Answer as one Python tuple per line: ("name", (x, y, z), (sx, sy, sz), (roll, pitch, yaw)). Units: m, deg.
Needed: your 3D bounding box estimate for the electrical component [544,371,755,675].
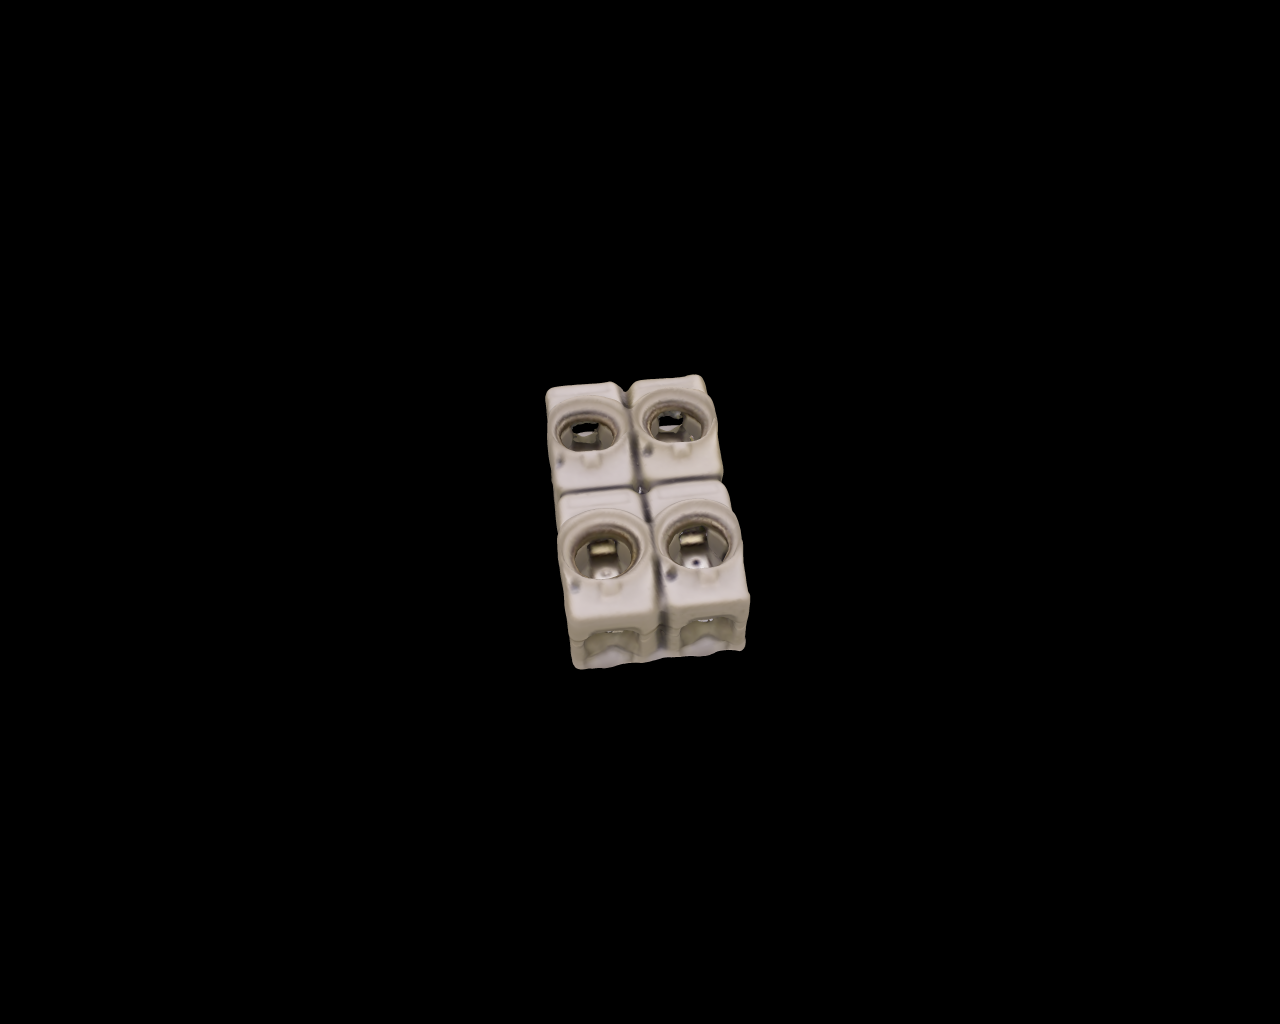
("electrical component", (0.001, -0.003, 0.650), (0.105, 0.186, 0.060), (-5, -39, -4))
